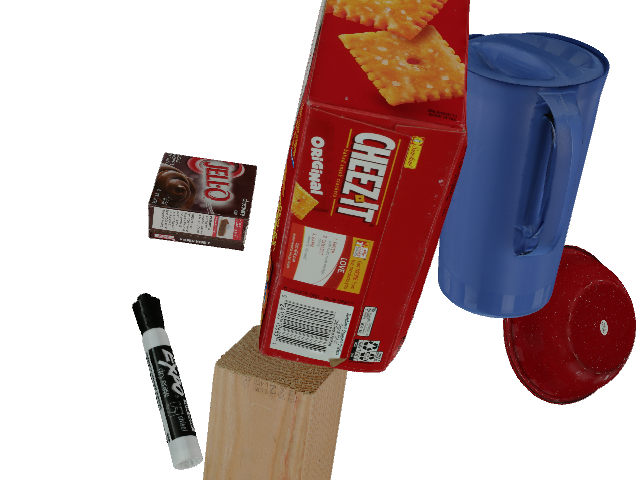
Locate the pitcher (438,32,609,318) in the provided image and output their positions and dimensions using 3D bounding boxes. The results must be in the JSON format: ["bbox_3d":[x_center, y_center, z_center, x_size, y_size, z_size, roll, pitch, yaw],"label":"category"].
[{"bbox_3d":[0.170,-0.050,0.937,0.145,0.243,0.149,20,35,27],"label":"pitcher"}]

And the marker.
[{"bbox_3d":[-0.100,0.088,0.688,0.020,0.121,0.020,-16,-27,-9],"label":"marker"}]

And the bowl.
[{"bbox_3d":[0.260,0.085,1.057,0.161,0.162,0.055,0,-1,-30],"label":"bowl"}]

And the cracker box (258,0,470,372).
[{"bbox_3d":[0.027,-0.067,0.527,0.072,0.213,0.164,11,-44,-1],"label":"cracker box"}]

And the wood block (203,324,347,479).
[{"bbox_3d":[-0.043,0.190,0.919,0.090,0.206,0.090,15,23,17],"label":"wood block"}]

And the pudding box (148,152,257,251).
[{"bbox_3d":[-0.107,-0.037,0.980,0.090,0.039,0.113,7,31,-3],"label":"pudding box"}]
